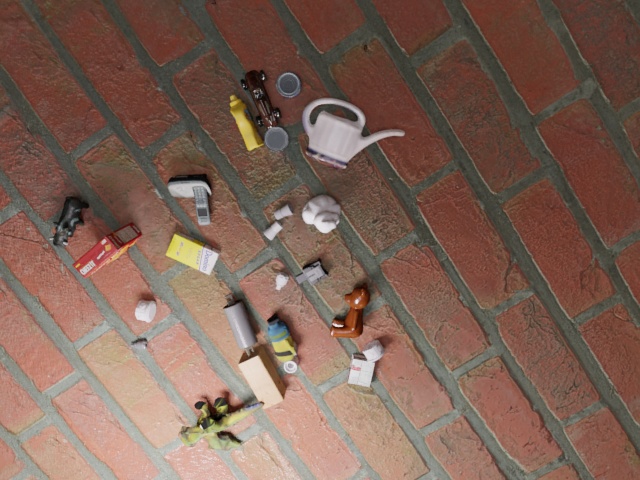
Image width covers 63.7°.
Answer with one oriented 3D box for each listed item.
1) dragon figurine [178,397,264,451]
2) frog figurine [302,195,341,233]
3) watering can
[{"bbox_3d":[-0.382,0.738,2.015,0.409,0.125,0.237,-11,129,11],"label":"dragon figurine"},{"bbox_3d":[0.005,-0.090,1.780,0.137,0.161,0.121,-4,103,3],"label":"frog figurine"},{"bbox_3d":[0.095,-0.344,1.748,0.347,0.105,0.222,21,104,-2],"label":"watering can"}]
